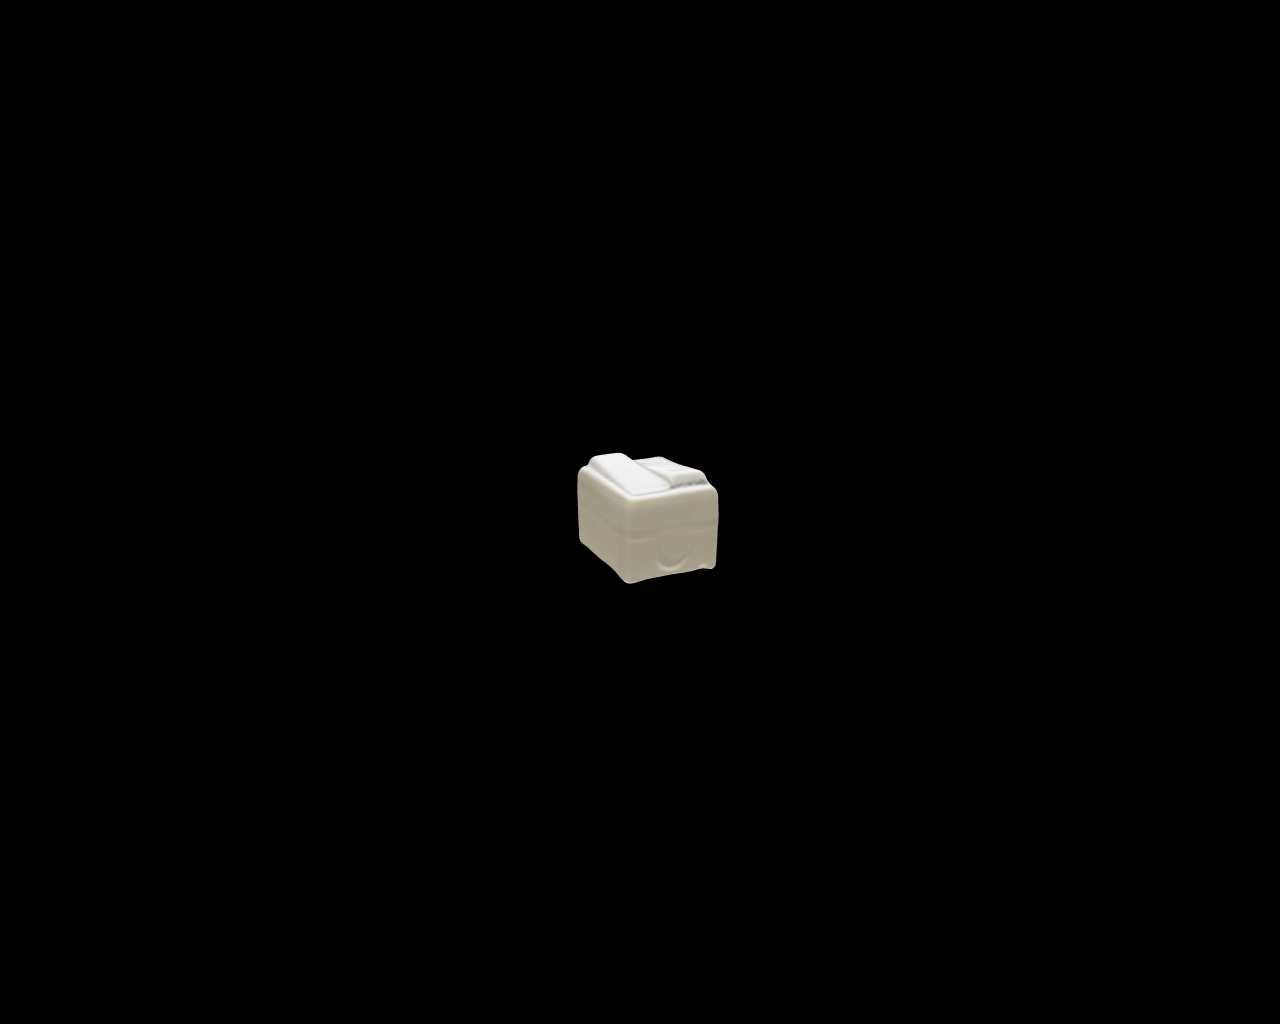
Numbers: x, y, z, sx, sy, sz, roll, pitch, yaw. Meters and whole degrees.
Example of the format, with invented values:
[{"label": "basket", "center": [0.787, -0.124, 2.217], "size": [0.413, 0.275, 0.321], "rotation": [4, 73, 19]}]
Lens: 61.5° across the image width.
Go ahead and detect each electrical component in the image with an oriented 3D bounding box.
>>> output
[{"label": "electrical component", "center": [0.001, -0.003, 0.650], "size": [0.062, 0.061, 0.096], "rotation": [-8, 20, -22]}]
